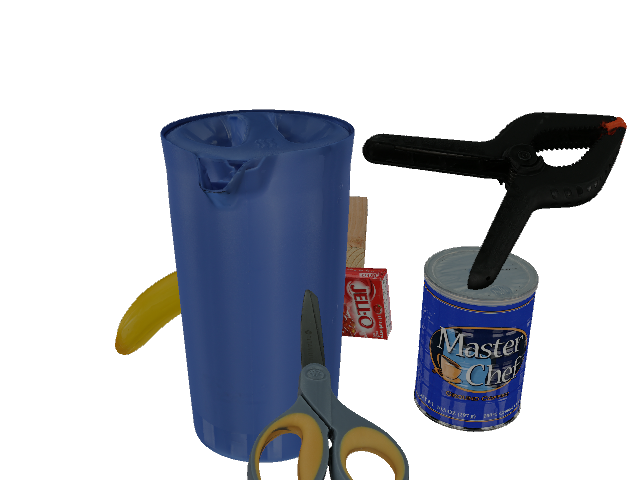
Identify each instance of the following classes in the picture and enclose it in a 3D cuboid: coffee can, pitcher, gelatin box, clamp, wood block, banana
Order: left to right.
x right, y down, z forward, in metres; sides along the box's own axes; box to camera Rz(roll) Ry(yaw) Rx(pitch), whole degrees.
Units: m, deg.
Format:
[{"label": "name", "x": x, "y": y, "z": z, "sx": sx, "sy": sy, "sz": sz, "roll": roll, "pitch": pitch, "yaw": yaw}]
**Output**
[{"label": "banana", "x": -0.120, "y": 0.056, "z": 1.003, "sx": 0.198, "sy": 0.069, "sz": 0.037, "roll": -18, "pitch": 23, "yaw": 16}, {"label": "pitcher", "x": -0.039, "y": 0.028, "z": 0.780, "sx": 0.149, "sy": 0.243, "sz": 0.145, "roll": -11, "pitch": 22, "yaw": -27}, {"label": "wood block", "x": 0.025, "y": 0.008, "z": 1.651, "sx": 0.091, "sy": 0.090, "sz": 0.206, "roll": 3, "pitch": 24, "yaw": 2}, {"label": "gelatin box", "x": 0.047, "y": 0.076, "z": 1.314, "sx": 0.073, "sy": 0.089, "sz": 0.030, "roll": 3, "pitch": 29, "yaw": 18}, {"label": "coffee can", "x": 0.142, "y": 0.090, "z": 0.990, "sx": 0.103, "sy": 0.140, "sz": 0.103, "roll": 1, "pitch": 27, "yaw": -1}, {"label": "clamp", "x": 0.158, "y": -0.046, "z": 0.838, "sx": 0.209, "sy": 0.165, "sz": 0.036, "roll": -15, "pitch": -37, "yaw": -15}]

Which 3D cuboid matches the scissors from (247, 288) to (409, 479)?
[{"label": "scissors", "x": 0.014, "y": 0.092, "z": 0.629, "sx": 0.096, "sy": 0.016, "sz": 0.201, "roll": 13, "pitch": 32, "yaw": 8}]
